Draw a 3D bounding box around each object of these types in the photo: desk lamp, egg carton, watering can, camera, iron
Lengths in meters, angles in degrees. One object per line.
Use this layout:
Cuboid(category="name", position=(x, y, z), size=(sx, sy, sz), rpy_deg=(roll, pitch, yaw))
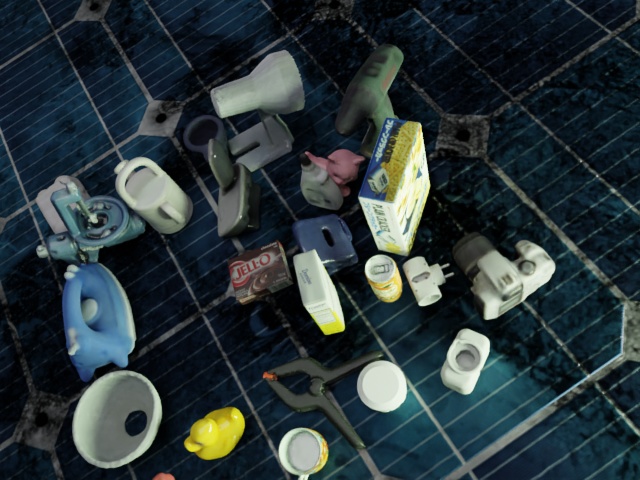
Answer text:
Cuboid(category="desk lamp", position=(-0.118, -0.259, 1.160), size=(0.203, 0.214, 0.117), rpy_deg=(-29, 62, 1))
Cuboid(category="egg carton", position=(-0.559, -0.073, 1.273), size=(0.107, 0.069, 0.150), rpy_deg=(-41, 62, -6))
Cuboid(category="watering can", position=(-0.349, -0.099, 1.159), size=(0.172, 0.194, 0.101), rpy_deg=(14, 70, 21))
Cuboid(category="camera", position=(0.300, 0.040, 0.974), size=(0.143, 0.101, 0.136), rpy_deg=(-34, 62, -2))
Cuboid(category="iron", position=(-0.452, 0.132, 1.109), size=(0.118, 0.142, 0.258), rpy_deg=(-23, 62, 4))

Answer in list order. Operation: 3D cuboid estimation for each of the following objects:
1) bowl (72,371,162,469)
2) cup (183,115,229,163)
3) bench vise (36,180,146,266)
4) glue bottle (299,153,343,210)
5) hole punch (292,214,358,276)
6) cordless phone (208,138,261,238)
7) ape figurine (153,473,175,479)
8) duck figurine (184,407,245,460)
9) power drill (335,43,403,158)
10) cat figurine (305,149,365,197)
Cuboid(category="bowl", position=(-0.351, 0.324, 1.031), size=(0.167, 0.075, 0.167), rpy_deg=(-6, 65, 12))
Cuboid(category="cup", position=(-0.230, -0.196, 1.228), size=(0.091, 0.095, 0.117), rpy_deg=(-20, 62, 5))
Cuboid(category="bench vise", position=(-0.481, -0.022, 1.144), size=(0.207, 0.220, 0.121), rpy_deg=(-43, 62, -7))
Cuboid(category="glue bottle", position=(-0.008, -0.115, 1.087), size=(0.078, 0.173, 0.037), rpy_deg=(16, 71, 21))
Cuboid(category="hole punch", position=(0.010, 0.004, 1.074), size=(0.101, 0.091, 0.108), rpy_deg=(-26, 62, 2))
Cuboid(category="cordless phone", position=(-0.187, -0.100, 1.120), size=(0.094, 0.185, 0.147), rpy_deg=(-11, 63, 10))
Cuboid(category="ape figurine", position=(-0.267, 0.428, 0.951), size=(0.076, 0.092, 0.078), rpy_deg=(-13, 63, 9))
Cuboid(category="duck figurine", position=(-0.184, 0.327, 0.979), size=(0.104, 0.086, 0.077), rpy_deg=(-39, 62, -4))
Cuboid(category="power drill", position=(0.103, -0.246, 1.097), size=(0.075, 0.209, 0.230), rpy_deg=(16, 71, 21))
Cuboid(category="cat figurine", position=(0.027, -0.145, 1.122), size=(0.127, 0.118, 0.067), rpy_deg=(20, 72, 22))
